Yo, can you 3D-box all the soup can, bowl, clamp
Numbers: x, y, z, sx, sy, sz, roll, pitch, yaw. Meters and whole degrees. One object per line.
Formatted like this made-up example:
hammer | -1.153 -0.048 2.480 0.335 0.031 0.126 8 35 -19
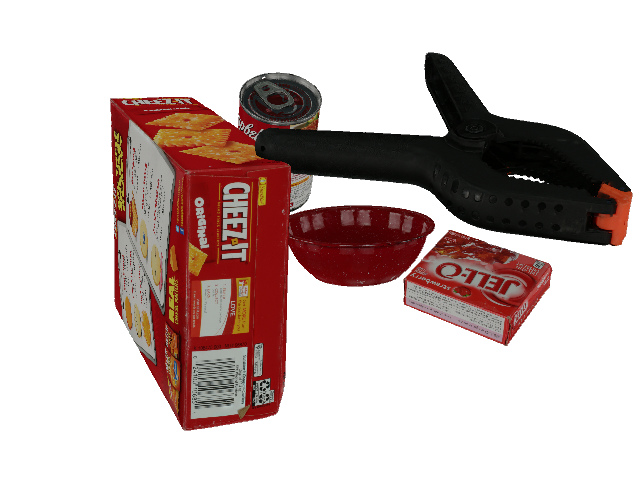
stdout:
soup can | -0.037 -0.081 0.904 0.068 0.102 0.068 4 44 -4
bowl | 0.037 0.008 1.098 0.162 0.055 0.162 -2 15 0
clamp | 0.076 -0.046 0.608 0.164 0.036 0.210 -25 40 -29

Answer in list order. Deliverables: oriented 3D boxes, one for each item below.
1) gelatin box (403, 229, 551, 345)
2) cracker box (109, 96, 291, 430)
gelatin box | 0.118 0.033 0.803 0.089 0.030 0.073 21 43 27
cracker box | -0.086 0.003 0.713 0.072 0.164 0.214 -4 19 -21
